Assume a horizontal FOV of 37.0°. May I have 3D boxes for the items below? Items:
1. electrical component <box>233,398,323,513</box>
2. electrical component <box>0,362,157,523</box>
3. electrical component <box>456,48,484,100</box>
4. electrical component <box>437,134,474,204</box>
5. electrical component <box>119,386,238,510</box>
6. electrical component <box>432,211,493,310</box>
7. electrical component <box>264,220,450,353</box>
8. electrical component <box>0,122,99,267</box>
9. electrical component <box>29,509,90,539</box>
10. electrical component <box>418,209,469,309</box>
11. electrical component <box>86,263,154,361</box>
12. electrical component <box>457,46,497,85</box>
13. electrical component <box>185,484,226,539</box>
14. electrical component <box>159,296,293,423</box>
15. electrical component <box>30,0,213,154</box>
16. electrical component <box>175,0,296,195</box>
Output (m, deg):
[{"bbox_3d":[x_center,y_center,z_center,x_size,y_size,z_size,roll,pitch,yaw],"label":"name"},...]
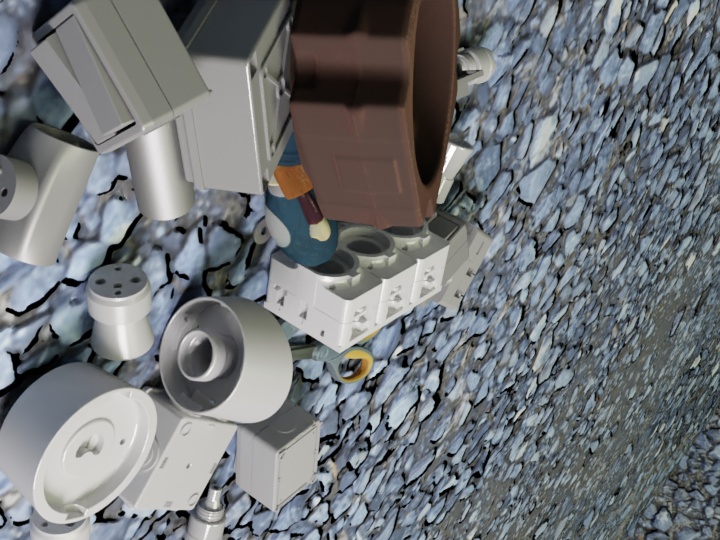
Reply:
[{"bbox_3d":[-0.080,0.175,1.014,0.062,0.061,0.096,-33,141,-41],"label":"electrical component"},{"bbox_3d":[-0.205,0.116,0.761,0.108,0.060,0.108,-39,145,-35],"label":"electrical component"},{"bbox_3d":[0.059,-0.175,0.918,0.042,0.081,0.063,-29,116,-45],"label":"electrical component"},{"bbox_3d":[0.077,-0.098,1.046,0.044,0.044,0.065,-7,126,-56],"label":"electrical component"},{"bbox_3d":[-0.156,0.149,0.881,0.099,0.048,0.100,-61,152,2],"label":"electrical component"},{"bbox_3d":[0.092,-0.011,1.137,0.089,0.050,0.056,-62,152,2],"label":"electrical component"},{"bbox_3d":[0.000,0.000,0.956,0.150,0.089,0.061,-29,138,-45],"label":"electrical component"},{"bbox_3d":[-0.201,-0.047,0.635,0.079,0.044,0.077,9,108,-60],"label":"electrical component"},{"bbox_3d":[-0.228,0.206,0.820,0.045,0.045,0.055,-30,139,-44],"label":"electrical component"},{"bbox_3d":[0.064,-0.023,1.069,0.096,0.062,0.061,-47,149,-24],"label":"electrical component"},{"bbox_3d":[-0.169,0.029,0.757,0.045,0.045,0.055,-34,141,-40],"label":"electrical component"},{"bbox_3d":[0.099,-0.189,1.004,0.061,0.035,0.035,-22,133,-46],"label":"electrical component"},{"bbox_3d":[-0.140,0.226,0.993,0.035,0.035,0.061,-12,123,-55],"label":"electrical component"},{"bbox_3d":[-0.106,0.069,0.839,0.064,0.099,0.099,13,104,-54],"label":"electrical component"},{"bbox_3d":[-0.143,-0.122,0.617,0.061,0.062,0.096,-37,105,-37],"label":"electrical component"},{"bbox_3d":[-0.078,-0.124,0.711,0.108,0.056,0.108,-72,166,-45],"label":"electrical component"}]
